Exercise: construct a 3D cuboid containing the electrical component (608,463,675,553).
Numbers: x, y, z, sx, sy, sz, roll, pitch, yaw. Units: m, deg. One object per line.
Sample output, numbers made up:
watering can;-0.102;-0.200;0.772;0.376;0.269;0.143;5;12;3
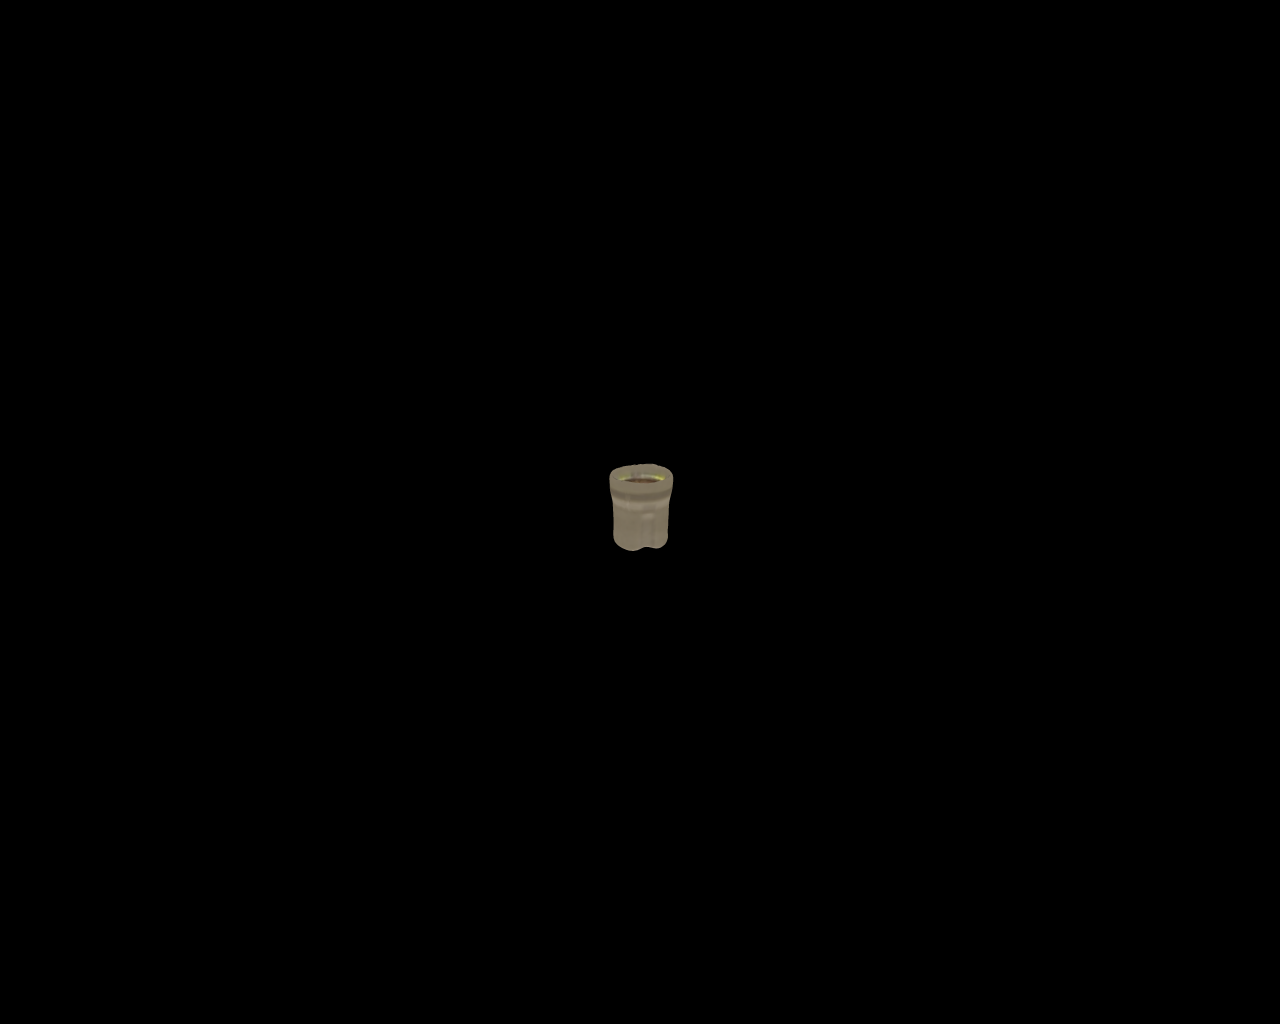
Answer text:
electrical component;0.001;-0.003;0.650;0.040;0.046;0.040;0;19;0
